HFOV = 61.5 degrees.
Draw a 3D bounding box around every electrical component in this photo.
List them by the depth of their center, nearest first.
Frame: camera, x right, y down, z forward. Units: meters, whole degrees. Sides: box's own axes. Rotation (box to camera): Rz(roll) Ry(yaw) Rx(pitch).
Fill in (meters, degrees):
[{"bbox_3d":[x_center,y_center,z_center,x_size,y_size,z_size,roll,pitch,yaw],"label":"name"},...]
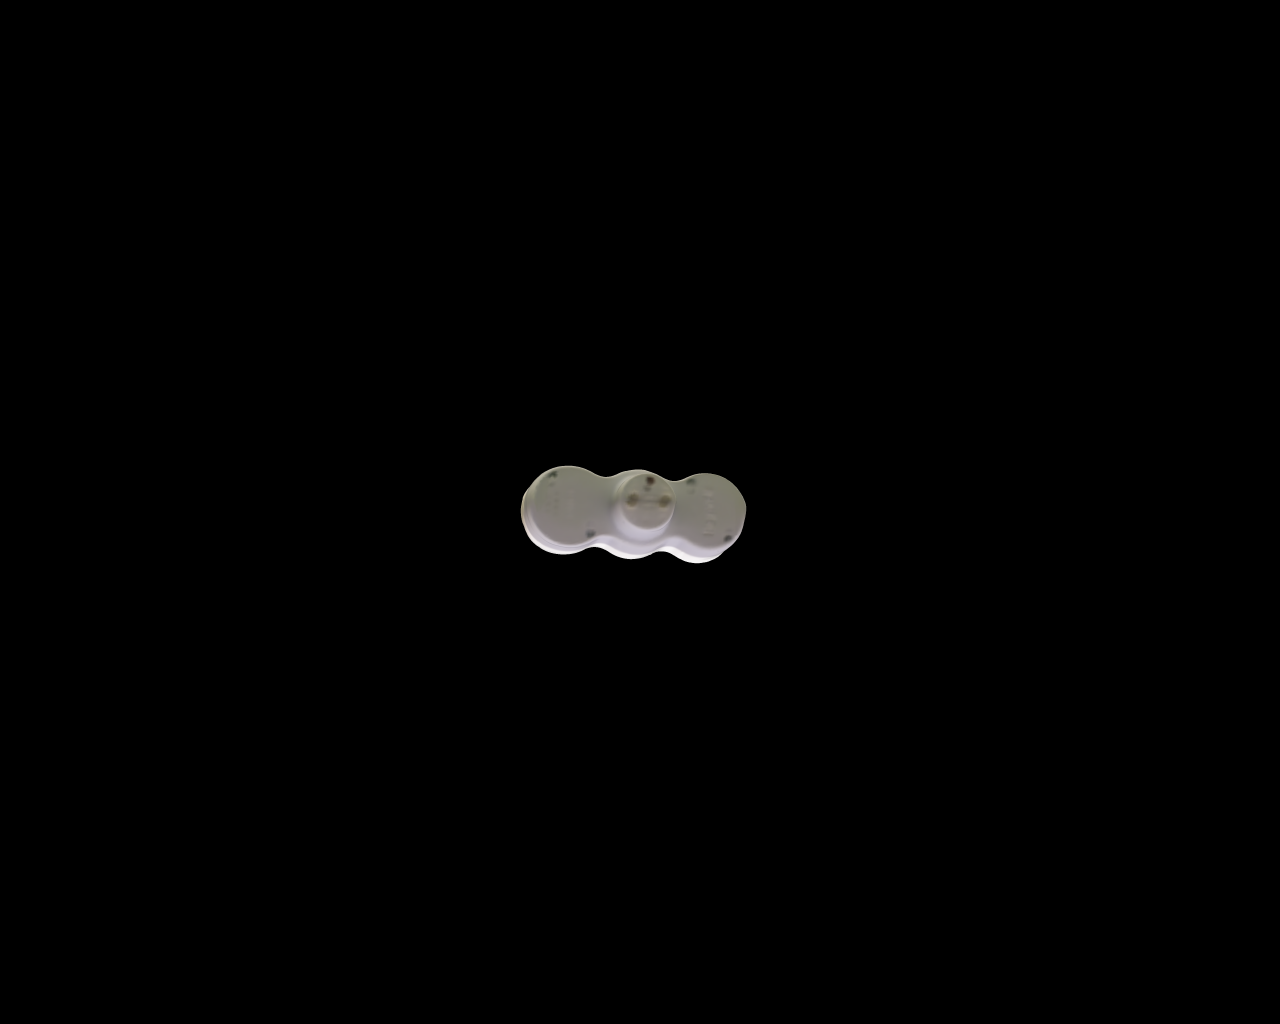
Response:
[{"bbox_3d":[0.001,-0.003,0.650,0.138,0.052,0.073,4,-15,-14],"label":"electrical component"}]
